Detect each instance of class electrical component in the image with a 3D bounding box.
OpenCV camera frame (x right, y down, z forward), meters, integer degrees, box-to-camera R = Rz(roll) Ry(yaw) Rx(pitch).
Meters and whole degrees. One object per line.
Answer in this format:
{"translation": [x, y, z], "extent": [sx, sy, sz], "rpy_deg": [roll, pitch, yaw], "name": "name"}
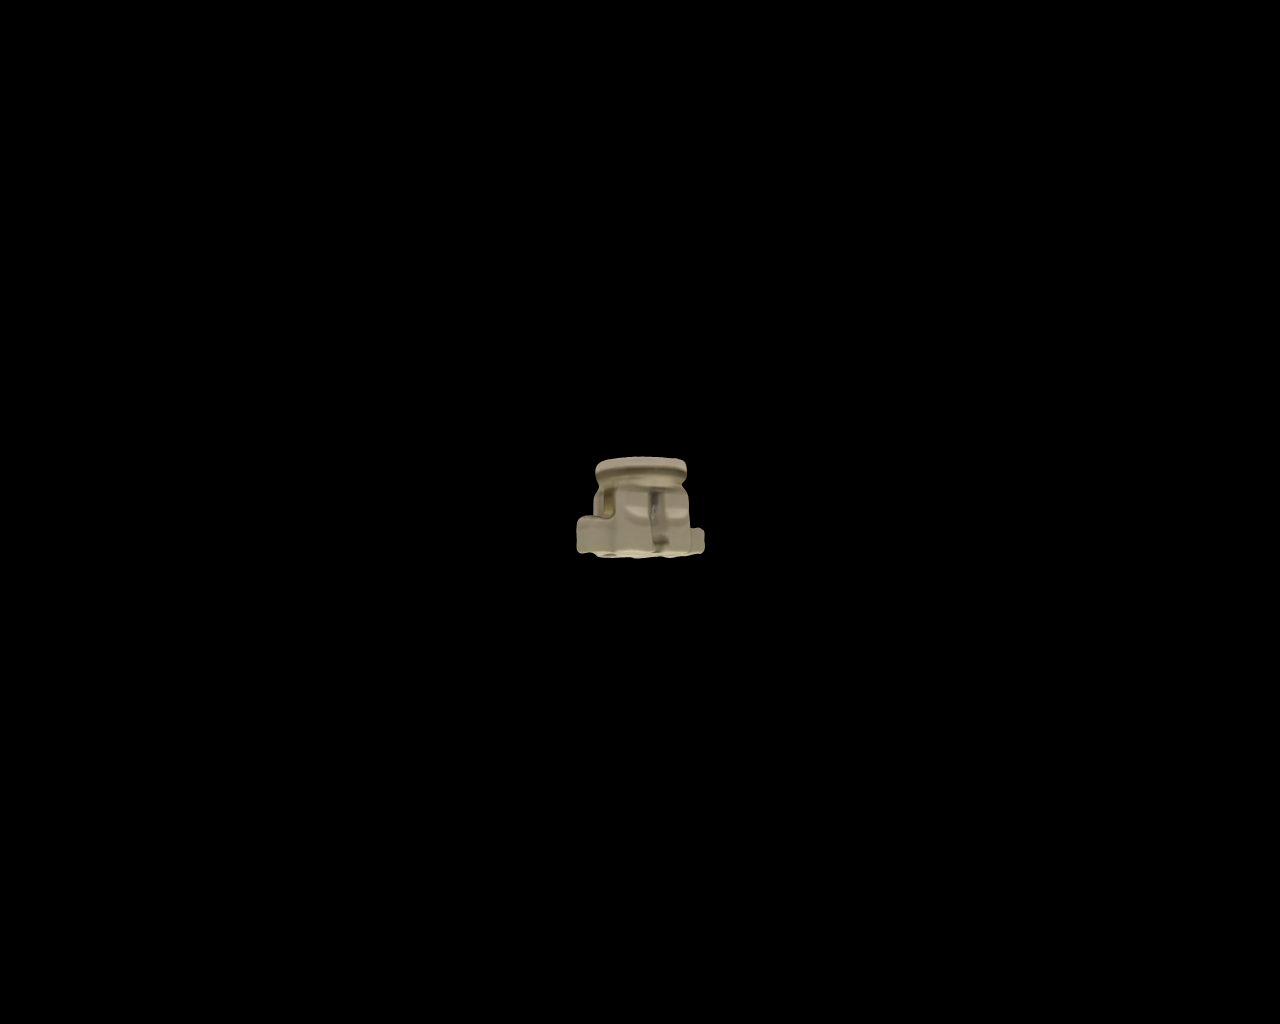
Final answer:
{"translation": [0.001, -0.003, 0.650], "extent": [0.078, 0.057, 0.058], "rpy_deg": [3, -7, -26], "name": "electrical component"}
